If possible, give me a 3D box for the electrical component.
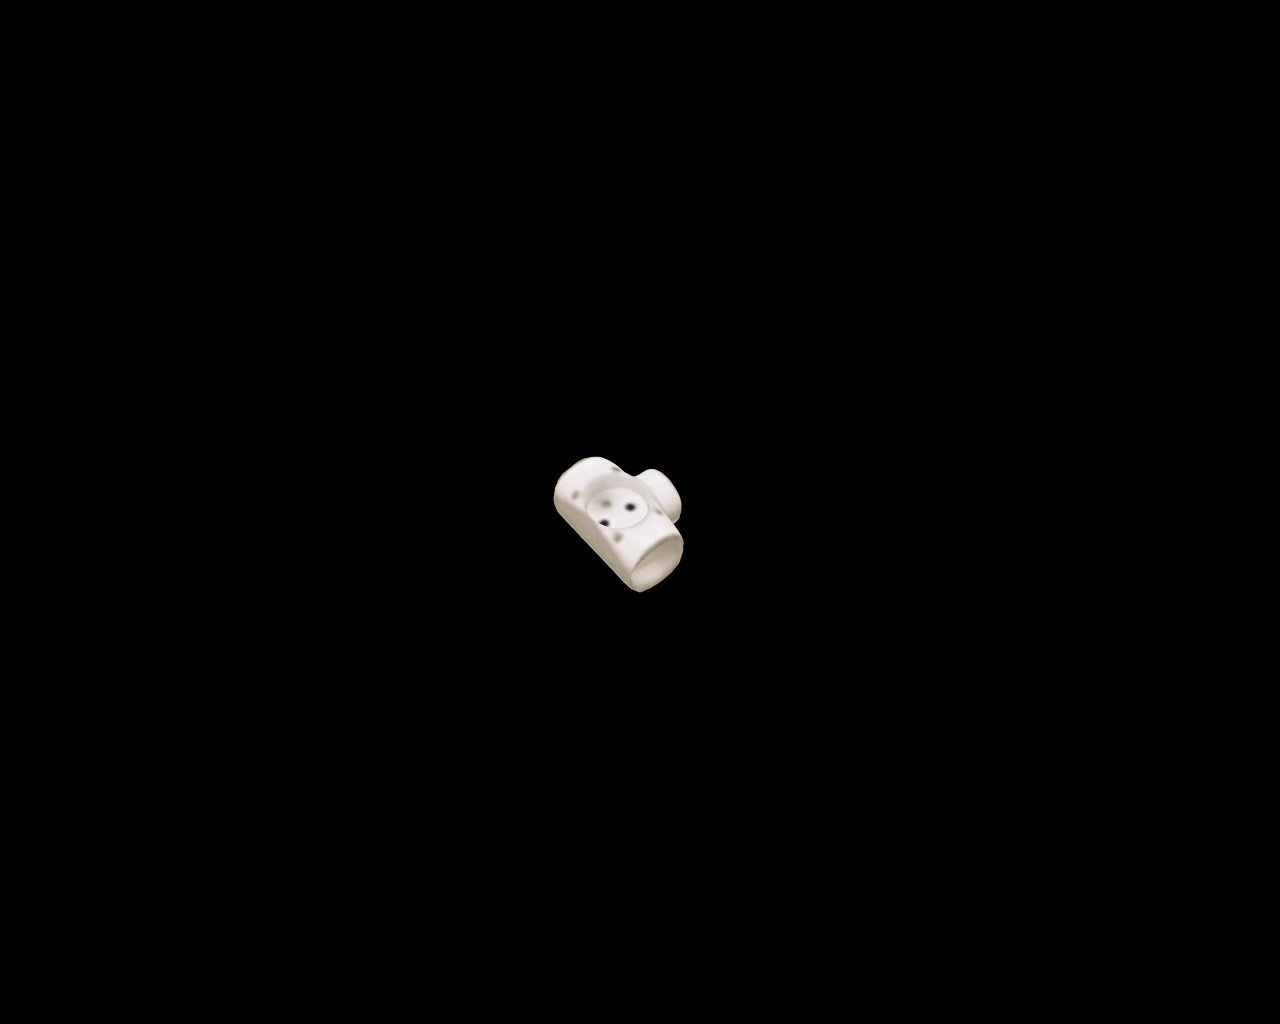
[{"bbox_3d":[0.001,-0.003,0.650,0.079,0.077,0.044,-32,-32,-22],"label":"electrical component"}]
